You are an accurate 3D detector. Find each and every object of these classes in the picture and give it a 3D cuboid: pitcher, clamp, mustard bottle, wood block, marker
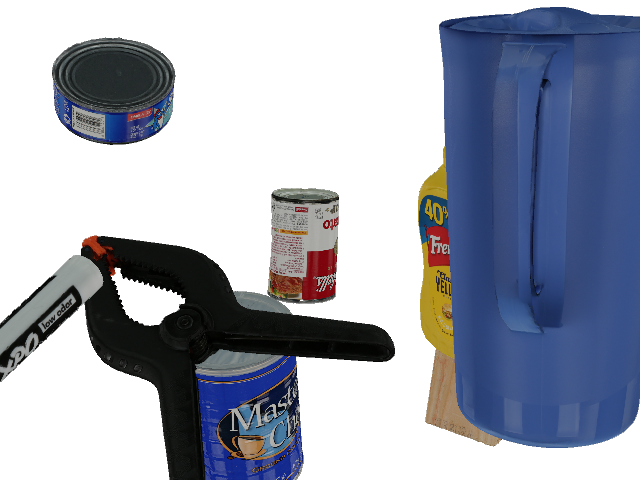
[{"bbox_3d":[0.129,-0.007,0.605,0.149,0.243,0.145,-8,17,-22],"label":"pitcher"},{"bbox_3d":[-0.070,0.057,0.660,0.164,0.036,0.210,-34,57,-20],"label":"clamp"},{"bbox_3d":[0.117,-0.001,0.820,0.058,0.192,0.096,-21,29,-32],"label":"mustard bottle"},{"bbox_3d":[0.188,0.113,1.211,0.090,0.206,0.090,16,24,25],"label":"wood block"},{"bbox_3d":[-0.135,0.049,0.441,0.020,0.020,0.121,0,36,39],"label":"marker"}]

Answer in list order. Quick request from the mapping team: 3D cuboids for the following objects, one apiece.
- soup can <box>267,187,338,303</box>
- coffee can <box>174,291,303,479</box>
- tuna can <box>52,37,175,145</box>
[{"bbox_3d":[-0.017,0.004,1.045,0.068,0.102,0.068,2,13,-1],"label":"soup can"},{"bbox_3d":[-0.068,0.126,0.858,0.103,0.140,0.103,-2,32,1],"label":"coffee can"},{"bbox_3d":[-0.148,-0.107,0.764,0.086,0.034,0.086,5,44,-5],"label":"tuna can"}]
